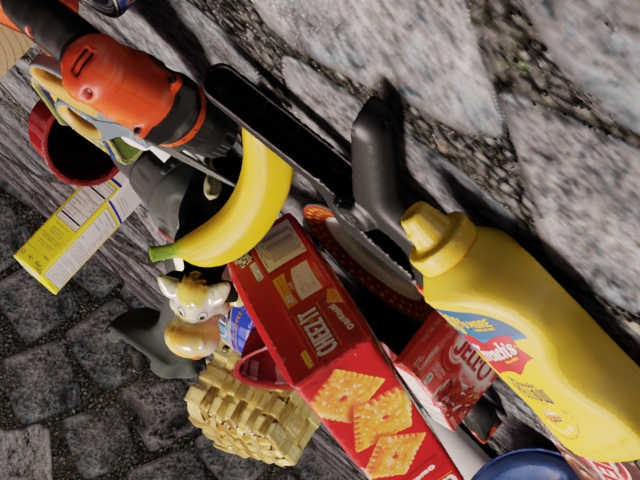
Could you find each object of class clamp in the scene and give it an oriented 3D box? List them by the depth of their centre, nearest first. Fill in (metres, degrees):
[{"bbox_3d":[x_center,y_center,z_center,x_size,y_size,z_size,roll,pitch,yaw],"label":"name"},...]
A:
[{"bbox_3d":[0.032,-0.028,0.655,0.209,0.036,0.165,46,165,-31],"label":"clamp"},{"bbox_3d":[0.098,0.114,0.942,0.171,0.039,0.120,52,176,-34],"label":"clamp"}]

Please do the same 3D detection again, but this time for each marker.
[{"bbox_3d":[-0.006,0.001,0.904,0.020,0.020,0.121,39,167,9],"label":"marker"}]

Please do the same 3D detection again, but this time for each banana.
[{"bbox_3d":[-0.058,-0.031,0.773,0.198,0.069,0.037,-51,48,44],"label":"banana"}]

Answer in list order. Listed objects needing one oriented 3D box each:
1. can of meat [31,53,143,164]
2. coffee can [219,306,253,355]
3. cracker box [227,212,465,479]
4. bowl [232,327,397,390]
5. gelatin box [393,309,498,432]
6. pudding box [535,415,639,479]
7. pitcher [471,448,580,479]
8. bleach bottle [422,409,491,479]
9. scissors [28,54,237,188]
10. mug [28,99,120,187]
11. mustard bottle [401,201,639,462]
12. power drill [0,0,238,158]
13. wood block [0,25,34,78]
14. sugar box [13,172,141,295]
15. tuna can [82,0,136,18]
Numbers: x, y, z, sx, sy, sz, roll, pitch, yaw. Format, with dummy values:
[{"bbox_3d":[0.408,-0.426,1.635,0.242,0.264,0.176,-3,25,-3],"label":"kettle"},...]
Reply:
[{"bbox_3d":[-0.204,-0.124,0.978,0.084,0.057,0.102,35,166,20],"label":"can of meat"},{"bbox_3d":[-0.074,0.068,1.134,0.140,0.102,0.102,31,164,37],"label":"coffee can"},{"bbox_3d":[0.020,0.105,0.843,0.213,0.072,0.164,58,179,-42],"label":"cracker box"},{"bbox_3d":[-0.006,0.095,1.025,0.162,0.162,0.055,70,-169,-65],"label":"bowl"},{"bbox_3d":[0.097,0.087,0.768,0.030,0.073,0.089,30,163,38],"label":"gelatin box"},{"bbox_3d":[0.213,0.157,0.744,0.113,0.039,0.090,49,165,-31],"label":"pudding box"},{"bbox_3d":[0.188,0.281,1.013,0.149,0.145,0.243,35,169,18],"label":"pitcher"},{"bbox_3d":[0.122,0.215,1.154,0.250,0.068,0.103,49,165,-24],"label":"bleach bottle"},{"bbox_3d":[-0.147,-0.080,0.852,0.202,0.016,0.096,35,160,4],"label":"scissors"},{"bbox_3d":[-0.250,-0.120,1.083,0.082,0.093,0.117,32,135,55],"label":"mug"},{"bbox_3d":[0.116,0.048,0.620,0.191,0.058,0.096,45,166,-16],"label":"mustard bottle"},{"bbox_3d":[-0.156,-0.133,0.764,0.188,0.057,0.184,38,-176,25],"label":"power drill"},{"bbox_3d":[-0.313,-0.198,0.973,0.090,0.090,0.206,46,167,-20],"label":"wood block"},{"bbox_3d":[-0.262,-0.025,1.207,0.048,0.176,0.093,37,166,7],"label":"sugar box"},{"bbox_3d":[-0.146,-0.181,0.670,0.086,0.033,0.086,39,167,10],"label":"tuna can"}]
